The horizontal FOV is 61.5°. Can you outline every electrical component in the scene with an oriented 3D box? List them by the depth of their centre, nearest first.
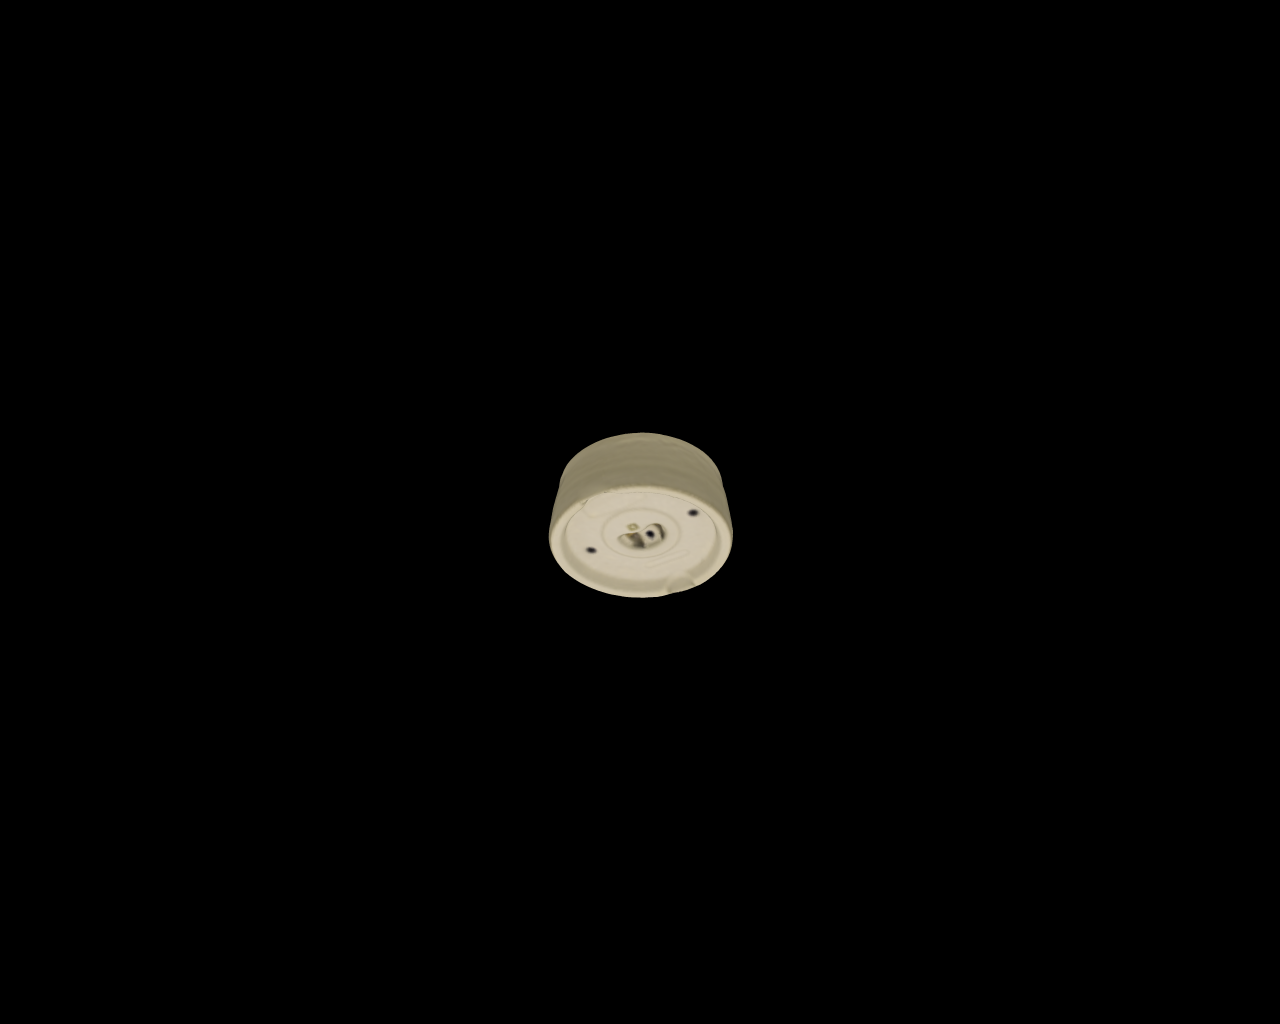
[{"bbox_3d":[0.001,-0.003,0.650,0.108,0.060,0.108,0,-40,0],"label":"electrical component"}]
